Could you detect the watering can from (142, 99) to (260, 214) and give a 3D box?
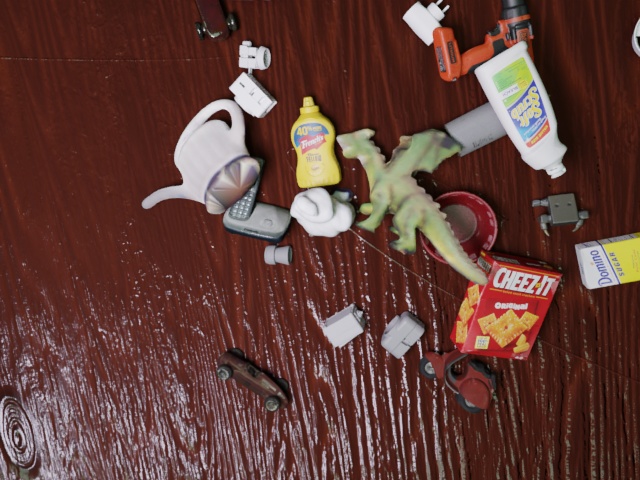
[{"bbox_3d":[-0.263,-0.144,1.143,0.343,0.104,0.228,-50,60,19],"label":"watering can"}]

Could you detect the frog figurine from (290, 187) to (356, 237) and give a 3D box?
[{"bbox_3d":[0.003,-0.055,1.098,0.137,0.161,0.121,19,108,5],"label":"frog figurine"}]

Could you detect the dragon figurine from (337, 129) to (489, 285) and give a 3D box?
[{"bbox_3d":[0.197,-0.106,1.041,0.414,0.122,0.240,29,107,24],"label":"dragon figurine"}]
